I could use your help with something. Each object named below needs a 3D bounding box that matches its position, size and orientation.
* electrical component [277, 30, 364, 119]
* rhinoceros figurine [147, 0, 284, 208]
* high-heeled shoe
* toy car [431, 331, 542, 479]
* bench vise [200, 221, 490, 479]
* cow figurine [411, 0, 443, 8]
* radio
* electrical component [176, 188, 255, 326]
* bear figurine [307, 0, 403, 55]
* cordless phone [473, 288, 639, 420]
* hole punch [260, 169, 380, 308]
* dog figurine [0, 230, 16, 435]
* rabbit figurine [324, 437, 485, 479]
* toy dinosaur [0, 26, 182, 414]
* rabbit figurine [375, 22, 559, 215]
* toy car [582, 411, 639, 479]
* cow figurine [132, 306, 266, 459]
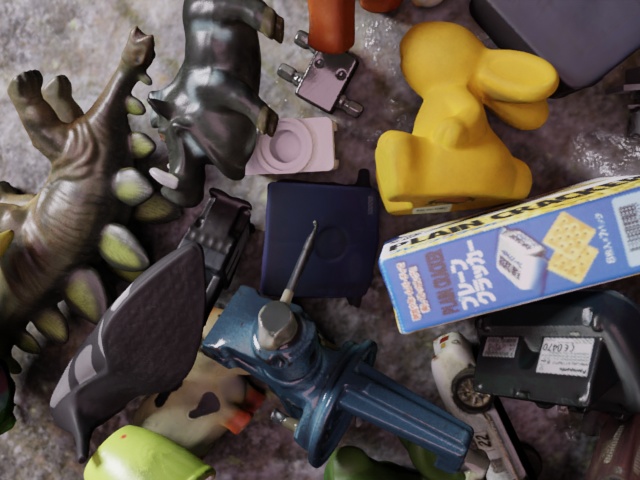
[{"bbox_3d":[0.008,-0.160,0.524,0.094,0.021,0.063,31,100,4],"label":"electrical component"},{"bbox_3d":[-0.091,-0.118,0.451,0.112,0.073,0.190,13,107,-3],"label":"rhinoceros figurine"},{"bbox_3d":[-0.180,0.090,0.508,0.086,0.145,0.248,30,98,-29],"label":"high-heeled shoe"},{"bbox_3d":[0.166,0.184,0.521,0.056,0.073,0.201,-25,93,18],"label":"toy car"},{"bbox_3d":[0.028,0.126,0.449,0.241,0.129,0.223,23,142,19],"label":"bench vise"},{"bbox_3d":[0.143,-0.270,0.452,0.068,0.098,0.167,44,101,-6],"label":"cow figurine"},{"bbox_3d":[0.258,-0.237,0.453,0.229,0.073,0.131,-39,92,13],"label":"radio"},{"bbox_3d":[-0.106,0.019,0.517,0.048,0.074,0.119,23,73,5],"label":"electrical component"},{"bbox_3d":[-0.037,-0.261,0.482,0.196,0.120,0.131,21,146,30],"label":"bear figurine"},{"bbox_3d":[0.234,0.110,0.448,0.184,0.147,0.088,24,71,-24],"label":"cordless phone"},{"bbox_3d":[-0.001,-0.002,0.516,0.116,0.092,0.142,5,95,4],"label":"hole punch"},{"bbox_3d":[-0.337,0.089,0.493,0.191,0.108,0.219,43,114,-10],"label":"dog figurine"},{"bbox_3d":[0.092,0.253,0.540,0.170,0.121,0.159,-1,91,-10],"label":"rabbit figurine"},{"bbox_3d":[-0.270,0.002,0.547,0.198,0.105,0.471,38,112,-3],"label":"toy dinosaur"},{"bbox_3d":[0.119,-0.115,0.471,0.162,0.121,0.173,-9,78,16],"label":"rabbit figurine"},{"bbox_3d":[0.259,0.220,0.468,0.089,0.202,0.053,11,143,40],"label":"toy car"},{"bbox_3d":[-0.123,0.147,0.557,0.127,0.085,0.195,42,106,-1],"label":"cow figurine"}]
